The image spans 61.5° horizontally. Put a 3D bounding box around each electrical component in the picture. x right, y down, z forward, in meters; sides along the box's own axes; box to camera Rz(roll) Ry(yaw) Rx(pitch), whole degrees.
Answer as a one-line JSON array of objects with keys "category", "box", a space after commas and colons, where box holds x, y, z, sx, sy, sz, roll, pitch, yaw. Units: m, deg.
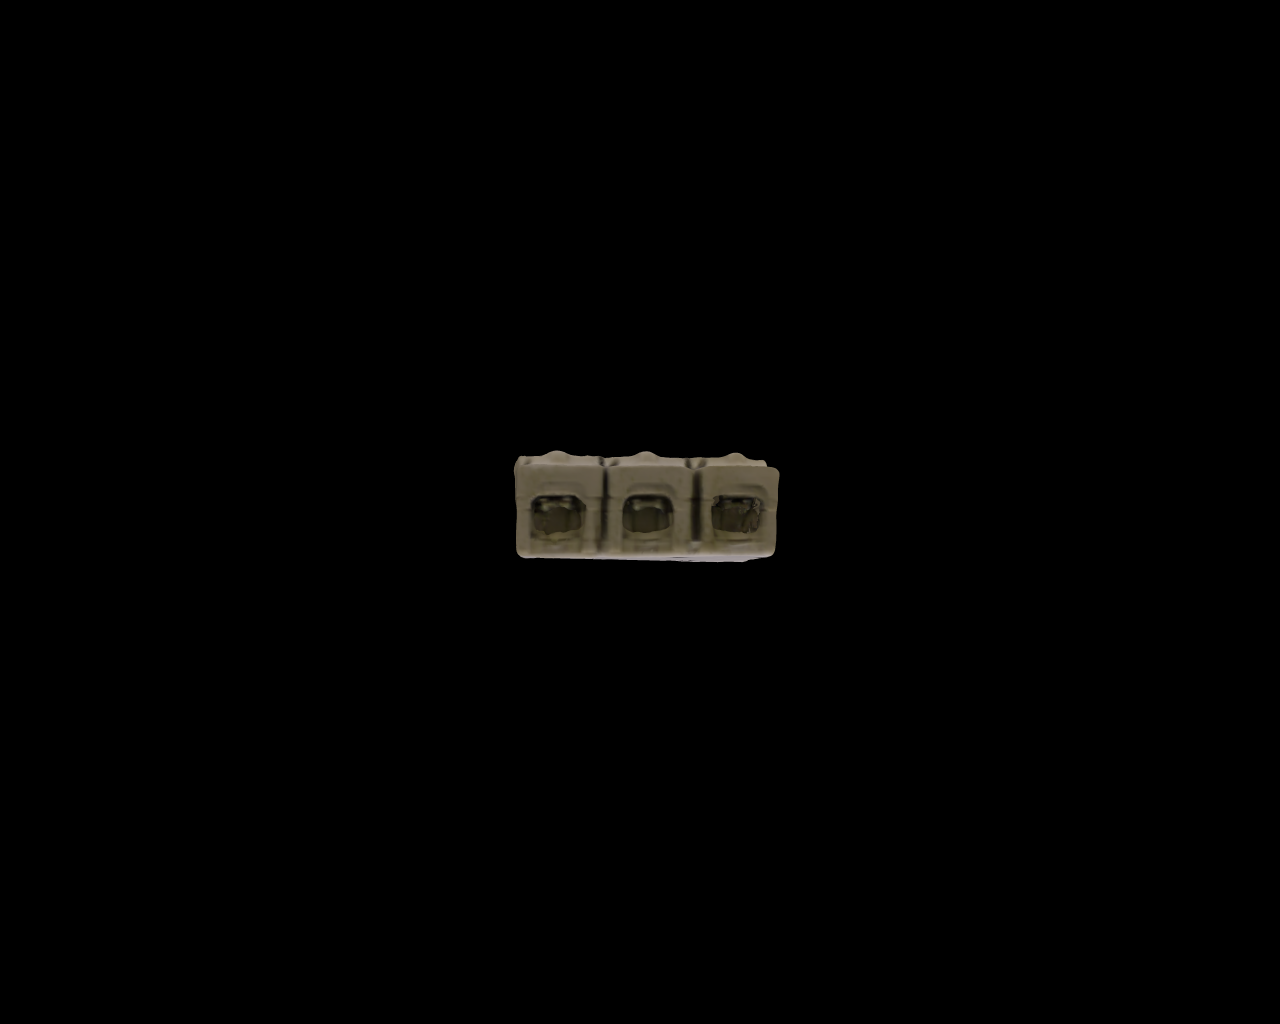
[{"category": "electrical component", "box": [0.001, -0.003, 0.650, 0.150, 0.061, 0.089, 0, -4, -7]}]
